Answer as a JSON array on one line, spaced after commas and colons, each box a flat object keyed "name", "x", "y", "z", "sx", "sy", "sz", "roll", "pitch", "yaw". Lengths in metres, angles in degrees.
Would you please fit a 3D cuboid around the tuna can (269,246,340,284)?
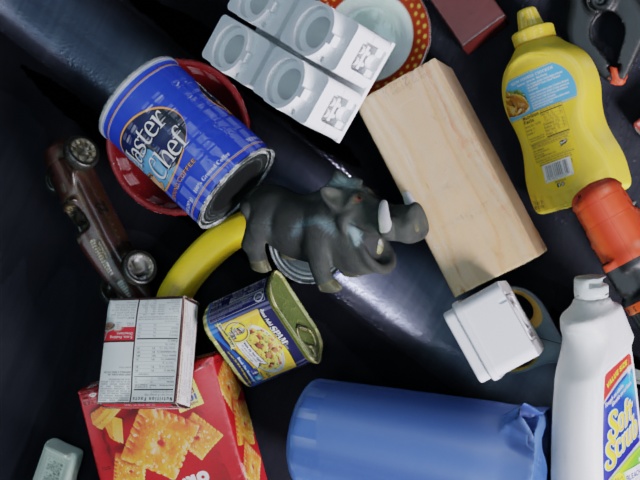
[{"name": "tuna can", "x": -0.007, "y": 0.001, "z": 1.094, "sx": 0.086, "sy": 0.033, "sz": 0.086, "roll": 0, "pitch": 92, "yaw": 16}]

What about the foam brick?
[{"name": "foam brick", "x": 0.140, "y": -0.229, "z": 1.035, "sx": 0.051, "sy": 0.053, "sz": 0.078, "roll": -35, "pitch": 82, "yaw": 14}]

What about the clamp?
[{"name": "clamp", "x": 0.256, "y": -0.231, "z": 1.010, "sx": 0.120, "sy": 0.039, "sz": 0.171, "roll": -1, "pitch": 94, "yaw": 28}]

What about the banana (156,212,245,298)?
[{"name": "banana", "x": -0.123, "y": 0.035, "z": 1.121, "sx": 0.070, "sy": 0.037, "sz": 0.198, "roll": 39, "pitch": 97, "yaw": 30}]

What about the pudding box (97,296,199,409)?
[{"name": "pudding box", "x": -0.173, "y": 0.114, "z": 1.076, "sx": 0.090, "sy": 0.039, "sz": 0.113, "roll": -2, "pitch": 74, "yaw": 18}]

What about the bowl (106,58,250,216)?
[{"name": "bowl", "x": -0.140, "y": -0.106, "z": 1.118, "sx": 0.162, "sy": 0.055, "sz": 0.162, "roll": 0, "pitch": 92, "yaw": 16}]

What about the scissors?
[{"name": "scissors", "x": 0.245, "y": 0.094, "z": 1.034, "sx": 0.202, "sy": 0.016, "sz": 0.096, "roll": 1, "pitch": 92, "yaw": 16}]

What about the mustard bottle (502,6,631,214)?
[{"name": "mustard bottle", "x": 0.221, "y": -0.127, "z": 1.005, "sx": 0.096, "sy": 0.058, "sz": 0.191, "roll": -20, "pitch": 85, "yaw": 49}]

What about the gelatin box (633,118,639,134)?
[{"name": "gelatin box", "x": 0.349, "y": -0.108, "z": 0.990, "sx": 0.089, "sy": 0.030, "sz": 0.073, "roll": -40, "pitch": 81, "yaw": 14}]

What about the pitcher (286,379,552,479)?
[{"name": "pitcher", "x": 0.097, "y": 0.215, "z": 1.031, "sx": 0.243, "sy": 0.145, "sz": 0.149, "roll": 8, "pitch": 82, "yaw": 19}]

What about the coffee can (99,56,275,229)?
[{"name": "coffee can", "x": -0.129, "y": -0.094, "z": 1.031, "sx": 0.140, "sy": 0.102, "sz": 0.103, "roll": 43, "pitch": 102, "yaw": 11}]

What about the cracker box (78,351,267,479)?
[{"name": "cracker box", "x": -0.148, "y": 0.237, "z": 1.122, "sx": 0.164, "sy": 0.072, "sz": 0.214, "roll": -15, "pitch": 88, "yaw": 17}]

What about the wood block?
[{"name": "wood block", "x": 0.127, "y": -0.059, "z": 1.024, "sx": 0.090, "sy": 0.090, "sz": 0.206, "roll": -28, "pitch": 84, "yaw": 16}]

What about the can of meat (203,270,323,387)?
[{"name": "can of meat", "x": -0.058, "y": 0.093, "z": 1.086, "sx": 0.084, "sy": 0.057, "sz": 0.102, "roll": -25, "pitch": 114, "yaw": 18}]

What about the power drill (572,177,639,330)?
[{"name": "power drill", "x": 0.286, "y": 0.033, "z": 0.932, "sx": 0.057, "sy": 0.187, "sz": 0.184, "roll": -28, "pitch": 82, "yaw": 13}]

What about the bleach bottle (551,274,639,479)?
[{"name": "bleach bottle", "x": 0.250, "y": 0.158, "z": 0.979, "sx": 0.068, "sy": 0.102, "sz": 0.251, "roll": 2, "pitch": 100, "yaw": 48}]
